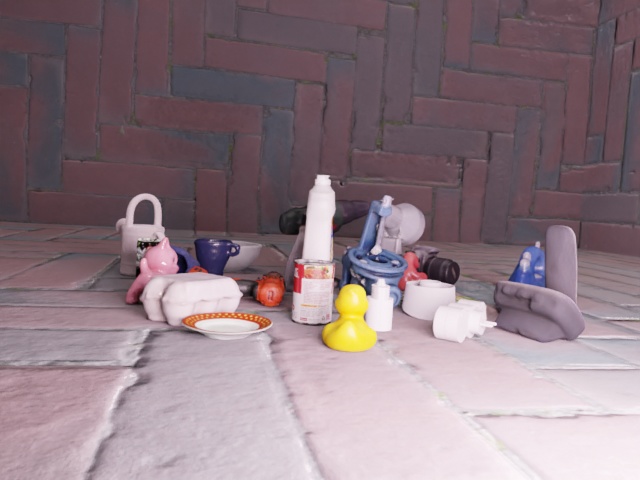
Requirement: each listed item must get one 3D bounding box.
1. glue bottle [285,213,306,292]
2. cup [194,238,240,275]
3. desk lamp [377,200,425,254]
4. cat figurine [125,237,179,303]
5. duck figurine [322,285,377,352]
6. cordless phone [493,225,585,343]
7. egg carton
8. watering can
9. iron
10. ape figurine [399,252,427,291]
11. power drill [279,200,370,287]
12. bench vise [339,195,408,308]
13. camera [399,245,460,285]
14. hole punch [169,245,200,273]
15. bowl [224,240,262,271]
[{"bbox_3d":[-0.034,0.028,1.246,0.078,0.173,0.037,4,4,15],"label":"glue bottle"},{"bbox_3d":[-0.242,0.047,1.361,0.117,0.095,0.092,5,4,21],"label":"cup"},{"bbox_3d":[0.197,-0.003,1.598,0.117,0.213,0.204,7,5,38],"label":"desk lamp"},{"bbox_3d":[-0.302,0.053,1.054,0.067,0.118,0.128,4,4,8],"label":"cat figurine"},{"bbox_3d":[0.043,0.107,0.809,0.077,0.086,0.105,4,4,7],"label":"duck figurine"},{"bbox_3d":[0.363,0.066,0.949,0.094,0.185,0.147,1,5,-34],"label":"cordless phone"},{"bbox_3d":[-0.206,0.092,0.923,0.107,0.069,0.151,6,5,35],"label":"egg carton"},{"bbox_3d":[-0.430,-0.015,1.375,0.172,0.194,0.101,5,4,17],"label":"watering can"},{"bbox_3d":[0.420,0.077,1.152,0.118,0.141,0.259,5,4,26],"label":"iron"},{"bbox_3d":[0.216,0.075,1.369,0.076,0.092,0.077,2,4,-23],"label":"ape figurine"},{"bbox_3d":[0.013,0.005,1.364,0.230,0.208,0.075,2,4,-24],"label":"power drill"},{"bbox_3d":[0.091,0.018,1.154,0.122,0.220,0.206,0,5,-40],"label":"bench vise"},{"bbox_3d":[0.276,0.067,1.462,0.144,0.101,0.136,0,5,-42],"label":"camera"},{"bbox_3d":[-0.324,0.052,1.243,0.108,0.091,0.101,4,4,12],"label":"hole punch"},{"bbox_3d":[-0.241,0.044,1.551,0.167,0.075,0.167,3,4,0],"label":"bowl"}]
